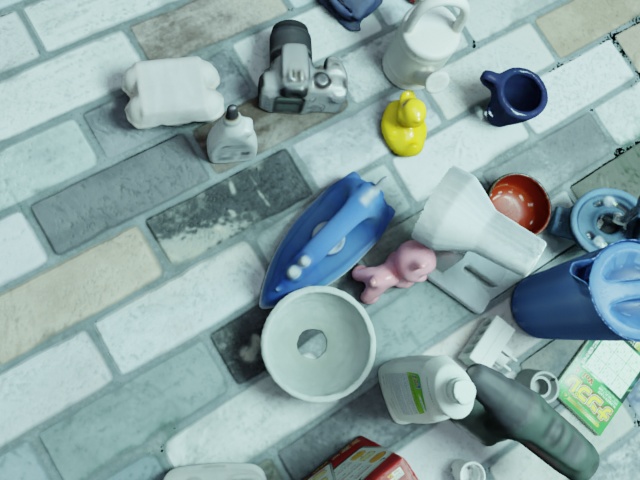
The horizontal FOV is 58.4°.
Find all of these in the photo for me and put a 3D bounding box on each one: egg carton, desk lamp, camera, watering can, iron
[{"bbox_3d":[-0.228,-0.227,0.890,0.150,0.069,0.107,-10,80,-12],"label":"egg carton"},{"bbox_3d":[0.222,0.002,0.848,0.203,0.213,0.118,36,75,-1],"label":"desk lamp"},{"bbox_3d":[-0.028,-0.284,0.921,0.143,0.100,0.137,-1,78,-10],"label":"camera"},{"bbox_3d":[0.176,-0.320,0.917,0.101,0.194,0.173,-24,83,-14],"label":"watering can"},{"bbox_3d":[0.008,0.003,0.847,0.118,0.141,0.258,43,75,1],"label":"iron"}]

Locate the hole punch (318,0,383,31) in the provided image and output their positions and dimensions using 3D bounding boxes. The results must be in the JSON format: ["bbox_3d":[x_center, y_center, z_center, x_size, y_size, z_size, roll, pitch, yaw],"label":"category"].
[{"bbox_3d":[0.057,-0.432,0.972,0.108,0.091,0.101,43,75,1],"label":"hole punch"}]

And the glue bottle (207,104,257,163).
[{"bbox_3d":[-0.128,-0.158,0.840,0.078,0.173,0.037,-5,79,-11],"label":"glue bottle"}]

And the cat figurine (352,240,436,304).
[{"bbox_3d":[0.122,0.043,0.871,0.128,0.117,0.067,-24,83,-14],"label":"cat figurine"}]

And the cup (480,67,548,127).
[{"bbox_3d":[0.312,-0.239,0.976,0.118,0.095,0.092,28,75,-3],"label":"cup"}]

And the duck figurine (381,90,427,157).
[{"bbox_3d":[0.147,-0.195,0.942,0.077,0.086,0.104,-8,80,-11],"label":"duck figurine"}]

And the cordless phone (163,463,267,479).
[{"bbox_3d":[-0.135,0.347,0.728,0.148,0.185,0.094,-1,78,-10],"label":"cordless phone"}]

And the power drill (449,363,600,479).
[{"bbox_3d":[0.262,0.249,0.807,0.229,0.208,0.076,35,75,-1],"label":"power drill"}]

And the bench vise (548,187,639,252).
[{"bbox_3d":[0.500,-0.027,0.900,0.207,0.219,0.121,5,78,-9],"label":"bench vise"}]

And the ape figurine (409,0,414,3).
[{"bbox_3d":[0.185,-0.465,1.002,0.078,0.092,0.076,32,75,-2],"label":"ape figurine"}]

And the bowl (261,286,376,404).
[{"bbox_3d":[-0.005,0.154,0.848,0.167,0.074,0.167,2,78,-10],"label":"bowl"}]
